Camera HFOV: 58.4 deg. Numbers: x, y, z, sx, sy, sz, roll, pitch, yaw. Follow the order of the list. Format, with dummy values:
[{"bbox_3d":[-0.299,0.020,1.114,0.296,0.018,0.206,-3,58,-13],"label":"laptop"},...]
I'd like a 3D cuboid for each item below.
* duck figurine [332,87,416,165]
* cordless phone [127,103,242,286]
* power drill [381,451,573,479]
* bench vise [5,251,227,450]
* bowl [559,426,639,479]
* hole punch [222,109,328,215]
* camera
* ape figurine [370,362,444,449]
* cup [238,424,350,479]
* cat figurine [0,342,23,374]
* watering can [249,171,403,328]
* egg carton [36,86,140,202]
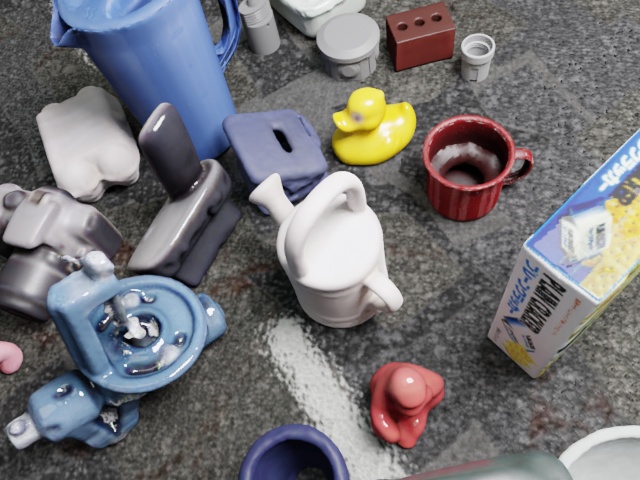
[{"bbox_3d":[0.061,-0.142,0.665,0.104,0.086,0.077,-21,62,-2],"label":"duck figurine"},{"bbox_3d":[-0.163,-0.044,0.594,0.094,0.185,0.148,17,67,17],"label":"cordless phone"},{"bbox_3d":[0.063,0.215,0.417,0.229,0.209,0.075,-16,62,1],"label":"power drill"},{"bbox_3d":[-0.187,0.106,0.503,0.121,0.220,0.208,26,70,20],"label":"bench vise"},{"bbox_3d":[0.253,0.237,0.453,0.167,0.075,0.167,-3,63,7],"label":"bowl"},{"bbox_3d":[-0.049,-0.103,0.660,0.101,0.091,0.108,-27,63,-5],"label":"hole punch"},{"bbox_3d":[-0.322,0.013,0.637,0.143,0.101,0.137,12,66,14],"label":"camera"},{"bbox_3d":[0.077,0.141,0.518,0.078,0.092,0.076,-23,62,-3],"label":"ape figurine"},{"bbox_3d":[-0.022,0.224,0.489,0.091,0.095,0.118,23,69,19],"label":"cup"},{"bbox_3d":[-0.382,0.142,0.572,0.067,0.118,0.128,15,67,16],"label":"cat figurine"},{"bbox_3d":[0.003,0.004,0.540,0.172,0.194,0.101,17,67,16],"label":"watering can"},{"bbox_3d":[-0.287,-0.121,0.717,0.107,0.069,0.150,-28,63,-6],"label":"egg carton"}]
